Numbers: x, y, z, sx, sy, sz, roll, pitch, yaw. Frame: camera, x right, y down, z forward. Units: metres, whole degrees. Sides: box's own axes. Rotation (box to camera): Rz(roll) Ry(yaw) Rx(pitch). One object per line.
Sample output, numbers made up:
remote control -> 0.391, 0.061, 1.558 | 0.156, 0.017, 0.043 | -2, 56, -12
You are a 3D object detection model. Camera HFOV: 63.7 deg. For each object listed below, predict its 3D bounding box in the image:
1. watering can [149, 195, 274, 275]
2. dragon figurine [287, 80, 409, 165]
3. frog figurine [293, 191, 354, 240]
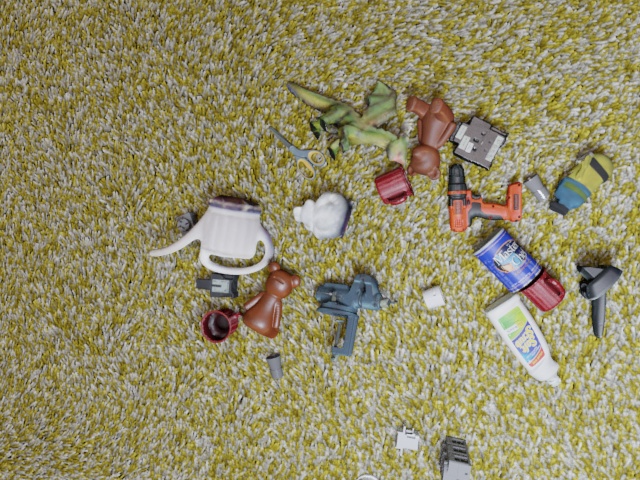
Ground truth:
watering can -> -0.300, -0.020, 1.475 | 0.347, 0.104, 0.224 | 9, 92, -8
dragon figurine -> 0.098, -0.356, 1.428 | 0.244, 0.120, 0.416 | -30, 68, -8
frog figurine -> 0.004, -0.072, 1.426 | 0.159, 0.125, 0.135 | 13, 113, 0
